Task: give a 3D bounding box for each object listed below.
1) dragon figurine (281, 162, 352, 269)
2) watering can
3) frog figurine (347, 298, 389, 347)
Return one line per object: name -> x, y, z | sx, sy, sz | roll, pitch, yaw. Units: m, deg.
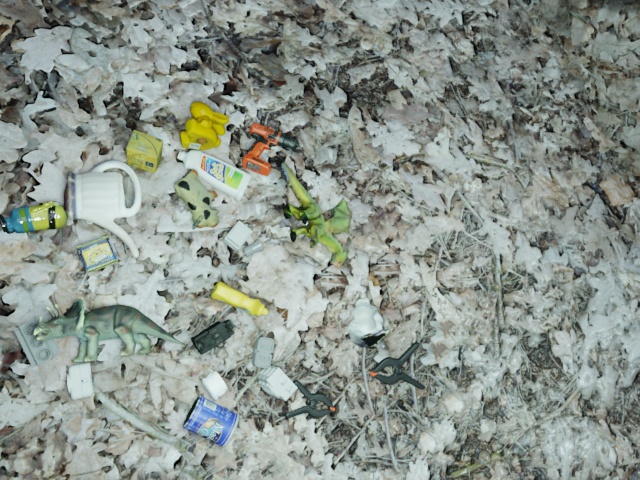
dragon figurine -> 0.006, -0.093, 1.855 | 0.244, 0.121, 0.412 | -9, 83, -38
watering can -> -0.668, -0.100, 1.592 | 0.225, 0.102, 0.354 | -4, 64, -20
frog figurine -> 0.155, 0.291, 1.818 | 0.138, 0.120, 0.163 | -19, 50, -13
